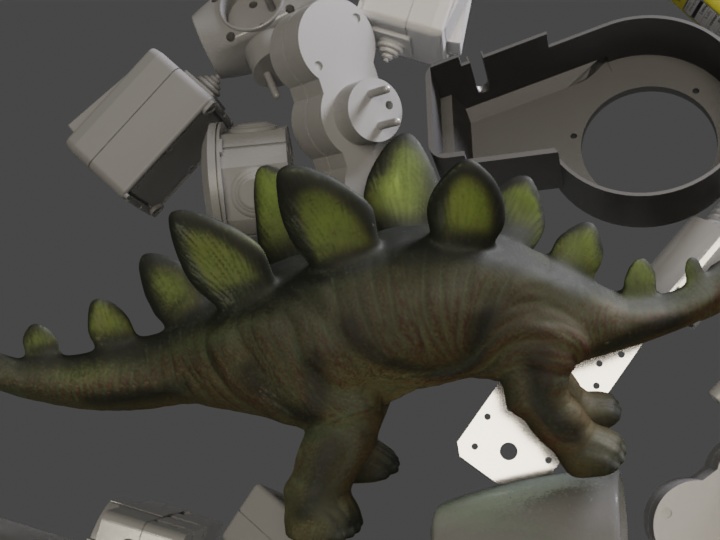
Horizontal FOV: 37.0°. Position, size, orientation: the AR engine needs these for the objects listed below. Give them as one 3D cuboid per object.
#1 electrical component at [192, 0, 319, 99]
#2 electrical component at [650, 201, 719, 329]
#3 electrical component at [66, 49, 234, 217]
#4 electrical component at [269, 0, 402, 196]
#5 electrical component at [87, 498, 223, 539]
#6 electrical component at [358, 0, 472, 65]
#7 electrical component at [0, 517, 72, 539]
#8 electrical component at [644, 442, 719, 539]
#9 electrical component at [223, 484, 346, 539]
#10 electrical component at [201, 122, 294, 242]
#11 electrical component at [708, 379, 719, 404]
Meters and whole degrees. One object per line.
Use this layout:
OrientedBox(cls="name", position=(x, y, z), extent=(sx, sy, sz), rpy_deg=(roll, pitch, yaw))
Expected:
OrientedBox(cls="electrical component", position=(-0.056, -0.142, 0.673), extent=(0.077, 0.044, 0.079), rpy_deg=(-24, 65, 2))
OrientedBox(cls="electrical component", position=(0.205, -0.010, 0.630), extent=(0.043, 0.043, 0.081), rpy_deg=(40, 88, 10))
OrientedBox(cls="electrical component", position=(-0.127, -0.091, 0.670), extent=(0.061, 0.061, 0.096), rpy_deg=(42, 88, 10))
OrientedBox(cls="electrical component", position=(-0.001, -0.091, 0.628), extent=(0.052, 0.074, 0.138), rpy_deg=(-23, 101, -30))
OrientedBox(cls="electrical component", position=(-0.121, 0.164, 0.618), extent=(0.056, 0.089, 0.050), rpy_deg=(15, 84, 8))
OrientedBox(cls="electrical component", position=(0.040, -0.170, 0.662), extent=(0.061, 0.061, 0.096), rpy_deg=(18, 84, 9))
OrientedBox(cls="electrical component", position=(-0.261, 0.173, 0.632), extent=(0.150, 0.089, 0.061), rpy_deg=(15, 84, 8))
OrientedBox(cls="electrical component", position=(0.223, 0.116, 0.594), extent=(0.138, 0.073, 0.052), rpy_deg=(-37, 80, 0))
OrientedBox(cls="electrical component", position=(-0.042, 0.179, 0.611), extent=(0.083, 0.047, 0.075), rpy_deg=(31, 85, 40))
OrientedBox(cls="electrical component", position=(-0.065, -0.050, 0.649), extent=(0.051, 0.080, 0.080), rpy_deg=(-6, 81, 0))
OrientedBox(cls="electrical component", position=(0.227, 0.053, 0.623), extent=(0.035, 0.035, 0.061), rpy_deg=(43, 91, 10))
